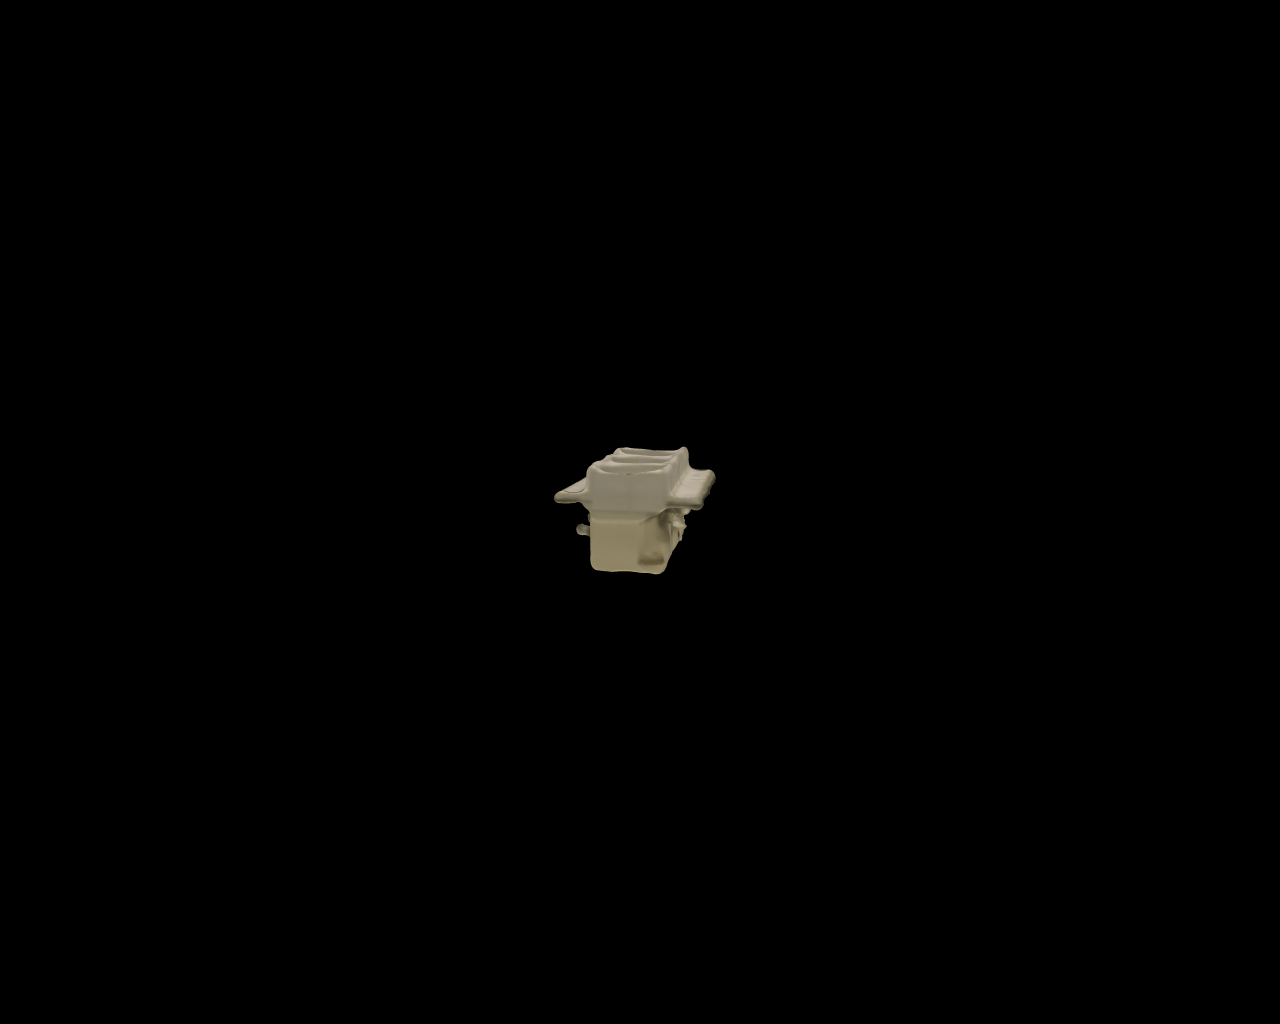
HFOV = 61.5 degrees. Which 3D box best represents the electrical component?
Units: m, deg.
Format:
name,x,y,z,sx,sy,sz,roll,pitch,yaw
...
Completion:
name,x,y,z,sx,sy,sz,roll,pitch,yaw
electrical component,0.001,-0.003,0.650,0.079,0.063,0.121,1,9,7
